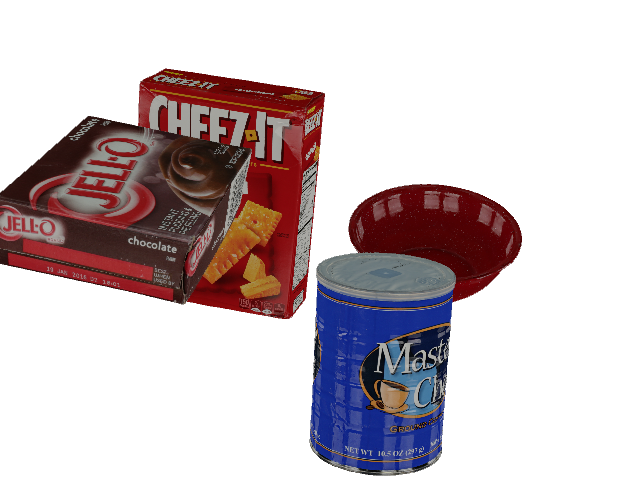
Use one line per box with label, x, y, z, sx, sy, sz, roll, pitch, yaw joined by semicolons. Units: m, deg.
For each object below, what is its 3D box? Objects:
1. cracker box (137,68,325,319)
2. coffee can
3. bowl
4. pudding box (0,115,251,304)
cracker box;-0.091;-0.042;1.016;0.164;0.214;0.072;10;22;12
coffee can;0.045;0.089;0.801;0.103;0.140;0.103;2;15;-1
bowl;0.106;0.011;1.008;0.162;0.055;0.162;1;36;-1
pudding box;-0.090;-0.018;0.507;0.090;0.039;0.113;13;25;5
